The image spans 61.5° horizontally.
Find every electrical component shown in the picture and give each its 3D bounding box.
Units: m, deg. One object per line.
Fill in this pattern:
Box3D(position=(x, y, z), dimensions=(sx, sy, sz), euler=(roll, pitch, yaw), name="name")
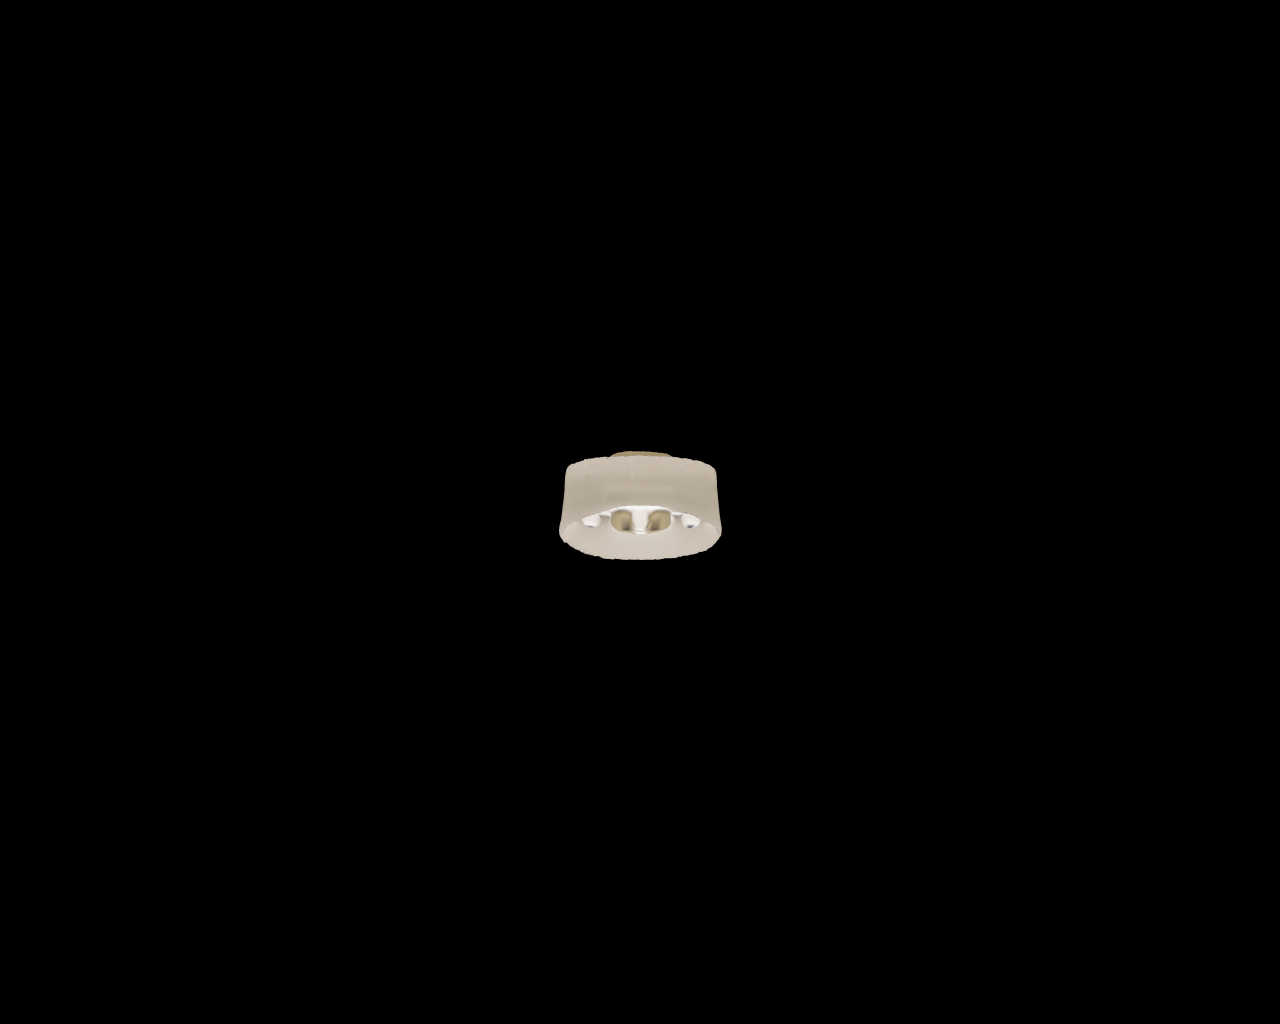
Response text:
Box3D(position=(0.001, -0.003, 0.650), dimensions=(0.099, 0.064, 0.099), euler=(0, -6, 0), name="electrical component")
